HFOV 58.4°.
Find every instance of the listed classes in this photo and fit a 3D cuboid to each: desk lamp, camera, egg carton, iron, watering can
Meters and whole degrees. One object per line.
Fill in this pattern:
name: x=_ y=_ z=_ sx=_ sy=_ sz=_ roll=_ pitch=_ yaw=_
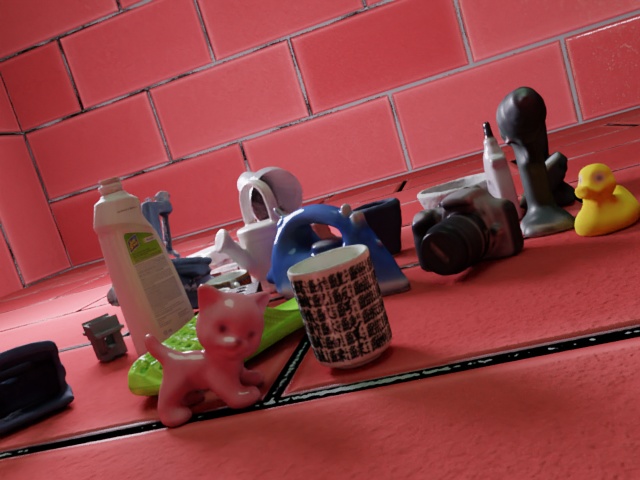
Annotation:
desk lamp: x=-0.111 y=-0.051 z=1.242 sx=0.118 sy=0.213 sz=0.202 roll=-20 pitch=9 yaw=-23
camera: x=0.176 y=-0.010 z=0.766 sx=0.142 sy=0.101 sz=0.137 roll=-9 pitch=11 yaw=43
egg carton: x=-0.242 y=0.052 z=1.331 sx=0.107 sy=0.069 sz=0.151 roll=-12 pitch=9 yaw=30
iron: x=0.018 y=0.007 z=0.830 sx=0.119 sy=0.141 sz=0.257 roll=-23 pitch=10 yaw=-38
watering can: x=-0.098 y=-0.010 z=0.999 sx=0.100 sy=0.194 sz=0.173 roll=-12 pitch=9 yaw=31

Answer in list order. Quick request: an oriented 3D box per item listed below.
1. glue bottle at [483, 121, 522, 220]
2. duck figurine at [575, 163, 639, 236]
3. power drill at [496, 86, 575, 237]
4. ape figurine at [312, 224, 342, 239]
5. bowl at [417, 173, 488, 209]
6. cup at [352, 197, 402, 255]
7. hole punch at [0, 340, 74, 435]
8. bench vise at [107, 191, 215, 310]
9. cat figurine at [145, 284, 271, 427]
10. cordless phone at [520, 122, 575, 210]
glue bottle: x=0.304 y=-0.118 z=0.979 sx=0.037 sy=0.173 sz=0.078 roll=-16 pitch=8 yaw=5
duck figurine: x=0.371 y=-0.060 z=0.753 sx=0.105 sy=0.086 sz=0.077 roll=-22 pitch=10 yaw=-33
power drill: x=0.308 y=-0.116 z=0.830 sx=0.075 sy=0.208 sz=0.230 roll=-15 pitch=8 yaw=15
ape figurine: x=0.010 y=0.004 z=1.053 sx=0.077 sy=0.092 sz=0.076 roll=-13 pitch=9 yaw=23
bowl: x=0.277 y=-0.076 z=1.111 sx=0.167 sy=0.075 sz=0.167 roll=-17 pitch=8 yaw=3
cup: x=0.105 y=-0.019 z=1.003 sx=0.091 sy=0.095 sz=0.118 roll=-16 pitch=8 yaw=6
hole punch: x=-0.364 y=0.170 z=0.685 sx=0.109 sy=0.091 sz=0.100 roll=-22 pitch=9 yaw=-30
bench vise: x=-0.259 y=0.034 z=0.944 sx=0.121 sy=0.220 sz=0.208 roll=-15 pitch=8 yaw=15
cat figurine: x=-0.102 y=0.098 z=0.540 sx=0.127 sy=0.118 sz=0.067 roll=-17 pitch=8 yaw=3
cordless phone: x=0.380 y=-0.150 z=1.001 sx=0.094 sy=0.185 sz=0.148 roll=-14 pitch=9 yaw=22
